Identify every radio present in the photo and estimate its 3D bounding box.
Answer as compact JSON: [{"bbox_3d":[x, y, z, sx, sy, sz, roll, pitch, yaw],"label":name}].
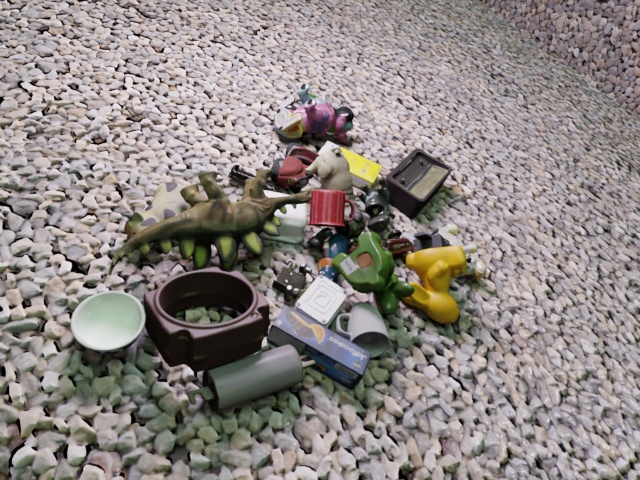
[{"bbox_3d":[0.273,-0.168,1.539,0.131,0.073,0.229,35,44,12],"label":"radio"}]

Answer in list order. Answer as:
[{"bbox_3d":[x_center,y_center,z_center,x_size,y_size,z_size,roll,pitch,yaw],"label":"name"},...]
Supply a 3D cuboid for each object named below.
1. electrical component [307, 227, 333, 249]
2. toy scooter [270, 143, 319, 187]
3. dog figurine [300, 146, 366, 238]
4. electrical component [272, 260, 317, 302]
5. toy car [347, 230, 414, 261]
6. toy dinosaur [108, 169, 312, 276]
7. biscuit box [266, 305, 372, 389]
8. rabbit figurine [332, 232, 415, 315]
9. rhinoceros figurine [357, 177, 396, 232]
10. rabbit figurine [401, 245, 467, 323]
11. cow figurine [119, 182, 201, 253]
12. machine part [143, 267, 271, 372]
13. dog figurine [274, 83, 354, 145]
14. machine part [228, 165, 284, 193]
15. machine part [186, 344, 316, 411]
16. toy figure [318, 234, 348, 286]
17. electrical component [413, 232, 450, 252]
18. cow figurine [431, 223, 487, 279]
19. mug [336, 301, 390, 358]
[{"bbox_3d":[-0.003,-0.004,1.272,0.063,0.094,0.021,-38,98,-10],"label":"electrical component"},{"bbox_3d":[-0.046,-0.193,1.428,0.135,0.075,0.184,21,40,6],"label":"toy scooter"},{"bbox_3d":[0.061,-0.119,1.339,0.121,0.172,0.191,-26,56,-33],"label":"dog figurine"},{"bbox_3d":[-0.057,0.087,1.172,0.078,0.045,0.102,32,44,8],"label":"electrical component"},{"bbox_3d":[0.155,0.023,1.321,0.202,0.053,0.089,-11,50,-30],"label":"toy car"},{"bbox_3d":[-0.214,-0.039,1.122,0.471,0.105,0.198,-13,78,-30],"label":"toy dinosaur"},{"bbox_3d":[-0.002,0.211,1.063,0.203,0.059,0.063,29,43,6],"label":"biscuit box"},{"bbox_3d":[0.136,0.080,1.181,0.159,0.121,0.170,45,4,37],"label":"rabbit figurine"},{"bbox_3d":[0.148,-0.087,1.395,0.073,0.112,0.190,-18,25,17],"label":"rhinoceros figurine"},{"bbox_3d":[0.266,0.108,1.235,0.162,0.122,0.173,-6,78,-13],"label":"rabbit figurine"},{"bbox_3d":[-0.347,-0.051,1.161,0.127,0.085,0.195,21,45,-11],"label":"cow figurine"},{"bbox_3d":[-0.208,0.136,0.989,0.201,0.087,0.201,-14,35,-31],"label":"machine part"},{"bbox_3d":[-0.005,-0.340,1.581,0.219,0.191,0.109,31,26,-45],"label":"dog figurine"},{"bbox_3d":[-0.163,-0.149,1.351,0.139,0.039,0.084,26,16,10],"label":"machine part"},{"bbox_3d":[-0.120,0.246,0.968,0.243,0.079,0.079,-12,53,-29],"label":"machine part"},{"bbox_3d":[0.029,0.053,1.235,0.064,0.057,0.154,17,48,2],"label":"toy figure"},{"bbox_3d":[0.268,0.015,1.311,0.119,0.075,0.048,24,57,-59],"label":"electrical component"},{"bbox_3d":[0.346,0.039,1.371,0.098,0.068,0.167,-17,53,-28],"label":"cow figurine"},{"bbox_3d":[0.084,0.180,1.122,0.109,0.080,0.107,10,34,-11],"label":"mug"}]
